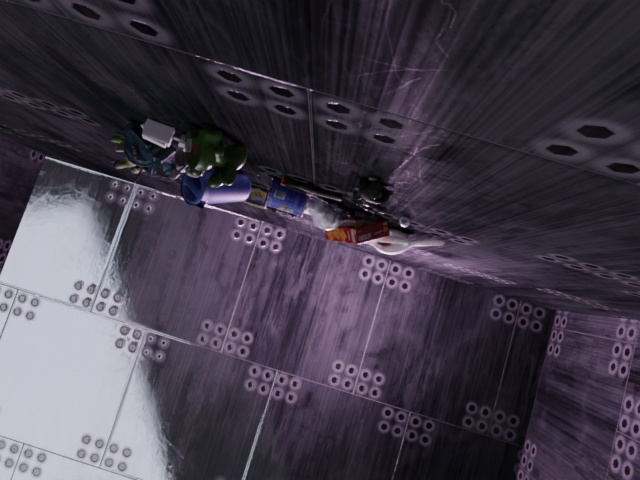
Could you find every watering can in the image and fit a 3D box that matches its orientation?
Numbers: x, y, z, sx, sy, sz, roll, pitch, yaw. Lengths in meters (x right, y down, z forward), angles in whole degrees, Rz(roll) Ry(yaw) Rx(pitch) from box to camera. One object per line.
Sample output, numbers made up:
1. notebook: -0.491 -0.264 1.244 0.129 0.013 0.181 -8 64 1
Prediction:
1. watering can: 0.340 0.010 2.149 0.348 0.104 0.223 4 176 11

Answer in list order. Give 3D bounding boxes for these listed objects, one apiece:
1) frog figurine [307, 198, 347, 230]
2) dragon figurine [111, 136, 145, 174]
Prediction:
1. frog figurine: 0.006 -0.099 1.974 0.139 0.121 0.159 36 -163 32
2. dragon figurine: -0.625 -0.310 1.938 0.243 0.122 0.409 5 179 26
